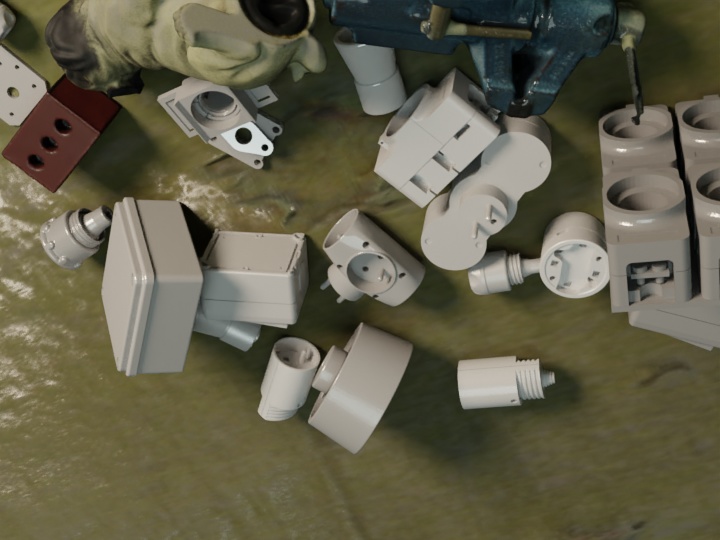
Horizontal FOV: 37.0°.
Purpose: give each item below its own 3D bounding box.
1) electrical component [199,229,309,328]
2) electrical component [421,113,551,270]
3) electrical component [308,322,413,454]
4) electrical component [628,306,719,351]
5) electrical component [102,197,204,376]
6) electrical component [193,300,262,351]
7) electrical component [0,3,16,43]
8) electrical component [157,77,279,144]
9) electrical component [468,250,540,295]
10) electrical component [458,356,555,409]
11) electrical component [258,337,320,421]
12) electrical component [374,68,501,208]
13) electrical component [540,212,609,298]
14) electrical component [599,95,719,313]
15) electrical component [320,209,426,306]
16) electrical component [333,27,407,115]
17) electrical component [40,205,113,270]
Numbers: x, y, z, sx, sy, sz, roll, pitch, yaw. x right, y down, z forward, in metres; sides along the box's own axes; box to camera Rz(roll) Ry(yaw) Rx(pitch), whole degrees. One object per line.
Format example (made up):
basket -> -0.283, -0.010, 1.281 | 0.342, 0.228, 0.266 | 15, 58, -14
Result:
electrical component -> -0.095, 0.008, 0.907 | 0.096, 0.061, 0.061 | 3, 124, 8
electrical component -> 0.095, -0.051, 0.824 | 0.052, 0.073, 0.138 | 29, 124, -10
electrical component -> -0.006, 0.096, 0.927 | 0.060, 0.108, 0.108 | 29, 125, -2
electrical component -> 0.263, 0.020, 0.850 | 0.096, 0.061, 0.061 | 14, 126, 0
electrical component -> -0.174, 0.013, 0.892 | 0.056, 0.108, 0.108 | 0, 129, -24
electrical component -> -0.120, 0.044, 0.950 | 0.065, 0.044, 0.044 | 27, 125, -14
electrical component -> -0.295, -0.200, 0.817 | 0.061, 0.035, 0.035 | 40, 122, -14
electrical component -> -0.105, -0.137, 0.807 | 0.081, 0.063, 0.042 | -19, 133, 21
electrical component -> 0.120, 0.000, 0.879 | 0.061, 0.035, 0.035 | -9, 122, 13
electrical component -> 0.129, 0.097, 0.939 | 0.081, 0.043, 0.043 | -6, 123, 14
electrical component -> -0.067, 0.105, 0.981 | 0.043, 0.043, 0.081 | 18, 126, -2
electrical component -> 0.056, -0.102, 0.811 | 0.056, 0.050, 0.089 | 36, 123, -15
electrical component -> 0.171, -0.013, 0.852 | 0.055, 0.047, 0.055 | 5, 125, 7
electrical component -> 0.219, -0.054, 0.730 | 0.105, 0.186, 0.060 | -5, 123, 14
electrical component -> 0.000, 0.000, 0.895 | 0.077, 0.044, 0.079 | 40, 123, -17
electrical component -> 0.011, -0.148, 0.793 | 0.044, 0.044, 0.065 | -9, 127, 16
electrical component -> -0.237, -0.033, 0.917 | 0.062, 0.048, 0.048 | -30, 114, 20
